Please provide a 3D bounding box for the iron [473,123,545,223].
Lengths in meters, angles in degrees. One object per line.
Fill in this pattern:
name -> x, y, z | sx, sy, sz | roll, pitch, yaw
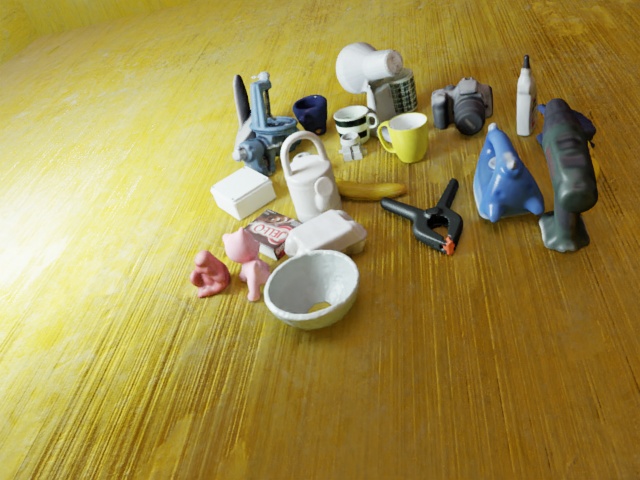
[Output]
iron -> 0.347, -0.149, 1.098 | 0.118, 0.142, 0.258 | -10, 38, 9

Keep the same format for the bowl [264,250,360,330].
bowl -> -0.007, 0.097, 0.980 | 0.167, 0.075, 0.167 | -10, 38, 9

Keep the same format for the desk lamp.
desk lamp -> 0.147, -0.367, 1.388 | 0.118, 0.214, 0.202 | -34, 40, -21

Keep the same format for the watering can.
watering can -> -0.016, -0.131, 1.170 | 0.172, 0.194, 0.101 | 24, 53, 41

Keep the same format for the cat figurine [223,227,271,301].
cat figurine -> -0.134, 0.033, 1.073 | 0.067, 0.118, 0.127 | -26, 38, -12

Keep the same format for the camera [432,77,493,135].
camera -> 0.332, -0.310, 1.340 | 0.143, 0.101, 0.137 | -4, 39, 16

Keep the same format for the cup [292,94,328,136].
cup -> -0.021, -0.307, 1.476 | 0.091, 0.095, 0.118 | 1, 41, 22

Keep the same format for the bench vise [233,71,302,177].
bench vise -> -0.130, -0.275, 1.374 | 0.121, 0.220, 0.207 | 2, 41, 23

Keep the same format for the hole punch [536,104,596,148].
hole punch -> 0.511, -0.240, 1.191 | 0.101, 0.091, 0.108 | -15, 37, 3

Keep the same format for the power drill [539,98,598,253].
power drill -> 0.406, -0.096, 0.953 | 0.075, 0.209, 0.229 | -6, 39, 14

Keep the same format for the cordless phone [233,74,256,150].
cordless phone -> -0.202, -0.324, 1.492 | 0.094, 0.185, 0.147 | -14, 37, 5

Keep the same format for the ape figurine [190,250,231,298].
ape figurine -> -0.212, 0.059, 1.092 | 0.077, 0.092, 0.076 | 18, 50, 37

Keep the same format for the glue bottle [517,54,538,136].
glue bottle -> 0.449, -0.319, 1.246 | 0.037, 0.173, 0.078 | 7, 43, 28

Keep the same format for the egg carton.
egg carton -> 0.010, 0.004, 1.094 | 0.150, 0.069, 0.107 | -29, 39, -15

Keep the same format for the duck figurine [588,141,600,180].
duck figurine -> 0.496, -0.159, 1.099 | 0.077, 0.086, 0.104 | -4, 39, 16
